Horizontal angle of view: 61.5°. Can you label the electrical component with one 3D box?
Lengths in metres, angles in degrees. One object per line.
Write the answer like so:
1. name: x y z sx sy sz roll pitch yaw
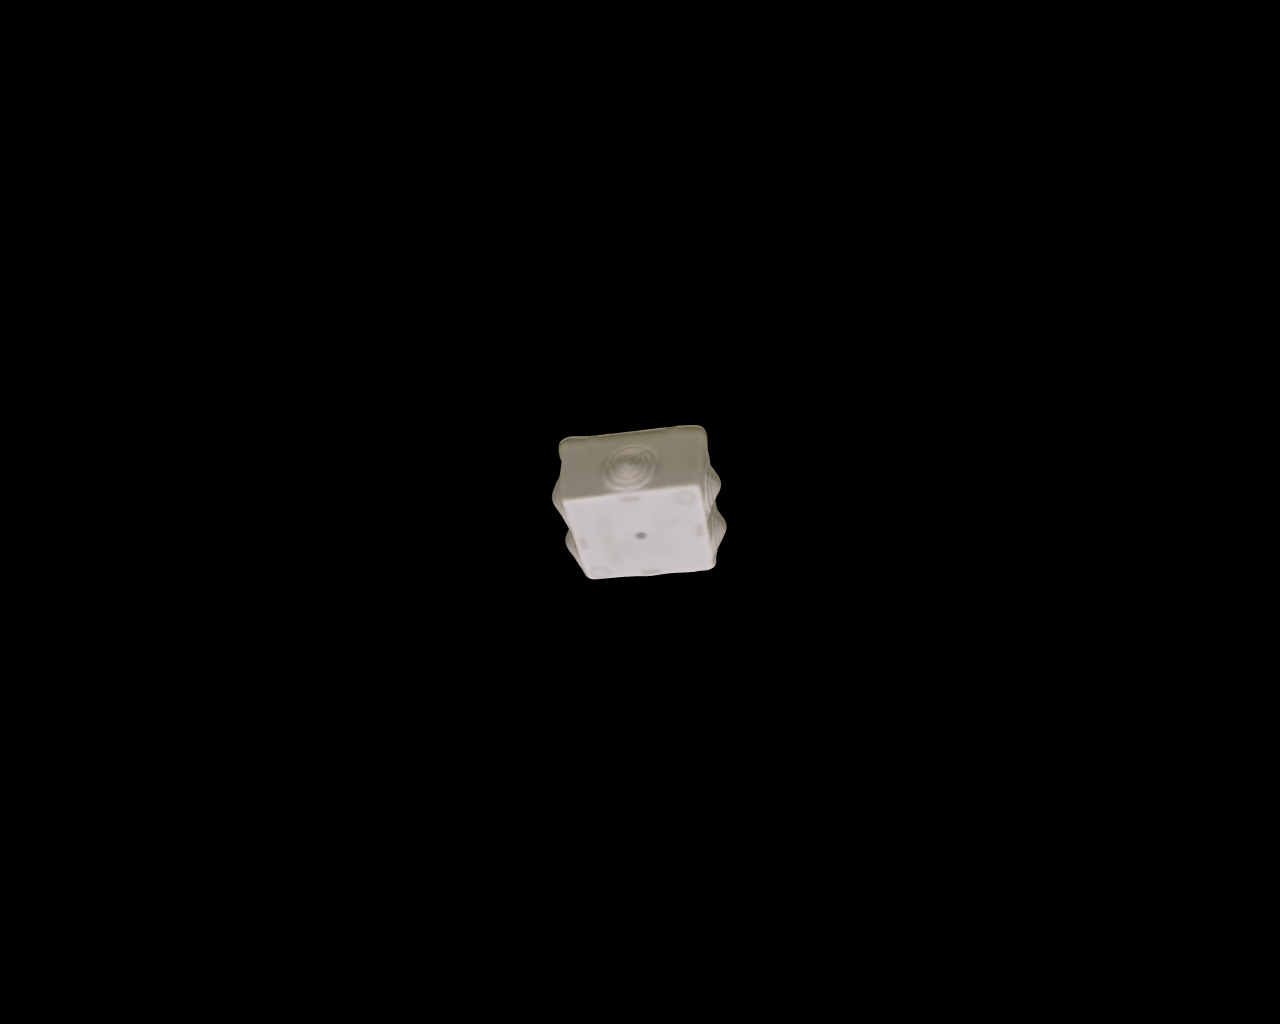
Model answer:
1. electrical component: 0.001 -0.003 0.650 0.100 0.048 0.099 -5 -40 6
